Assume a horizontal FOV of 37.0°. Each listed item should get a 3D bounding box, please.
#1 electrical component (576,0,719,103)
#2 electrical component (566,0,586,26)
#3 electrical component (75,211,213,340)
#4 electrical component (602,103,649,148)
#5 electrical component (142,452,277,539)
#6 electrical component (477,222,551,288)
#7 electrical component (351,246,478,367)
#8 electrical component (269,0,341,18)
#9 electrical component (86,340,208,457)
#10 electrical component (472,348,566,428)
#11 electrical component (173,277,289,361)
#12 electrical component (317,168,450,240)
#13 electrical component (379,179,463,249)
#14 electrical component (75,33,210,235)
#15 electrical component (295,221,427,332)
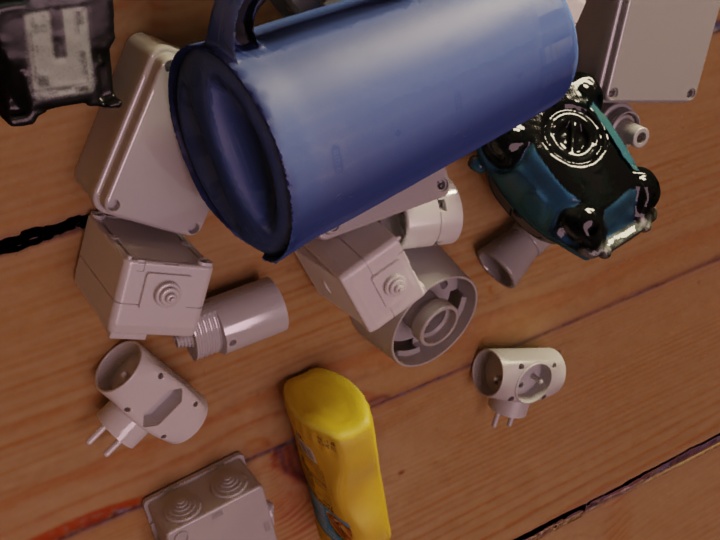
[{"bbox_3d":[0.230,-0.194,0.876,0.109,0.056,0.108,-5,117,-31],"label":"electrical component"},{"bbox_3d":[0.110,-0.201,0.790,0.096,0.062,0.061,12,107,-37],"label":"electrical component"},{"bbox_3d":[-0.143,0.008,0.711,0.062,0.096,0.061,5,111,-35],"label":"electrical component"},{"bbox_3d":[0.214,-0.120,0.901,0.048,0.062,0.048,-15,121,-26],"label":"electrical component"},{"bbox_3d":[-0.116,0.209,0.865,0.100,0.048,0.099,-24,125,-21],"label":"electrical component"},{"bbox_3d":[0.138,-0.022,0.918,0.065,0.044,0.044,-43,130,-13],"label":"electrical component"},{"bbox_3d":[0.045,0.028,0.883,0.099,0.064,0.099,-26,139,-26],"label":"electrical component"},{"bbox_3d":[0.006,-0.250,0.697,0.186,0.060,0.105,-46,130,-4],"label":"electrical component"},{"bbox_3d":[-0.164,0.102,0.782,0.079,0.043,0.077,-45,130,-4],"label":"electrical component"},{"bbox_3d":[0.141,0.109,0.985,0.077,0.044,0.079,2,112,-34],"label":"electrical component"},{"bbox_3d":[-0.098,0.039,0.791,0.081,0.043,0.043,-21,124,-23],"label":"electrical component"},{"bbox_3d":[-0.004,-0.089,0.758,0.109,0.056,0.108,-21,102,-23],"label":"electrical component"},{"bbox_3d":[0.046,-0.044,0.836,0.047,0.055,0.055,-11,119,-25],"label":"electrical component"},{"bbox_3d":[-0.126,-0.086,0.698,0.078,0.057,0.113,16,104,-38],"label":"electrical component"},{"bbox_3d":[0.000,0.000,0.801,0.061,0.096,0.061,-36,128,-9],"label":"electrical component"}]
